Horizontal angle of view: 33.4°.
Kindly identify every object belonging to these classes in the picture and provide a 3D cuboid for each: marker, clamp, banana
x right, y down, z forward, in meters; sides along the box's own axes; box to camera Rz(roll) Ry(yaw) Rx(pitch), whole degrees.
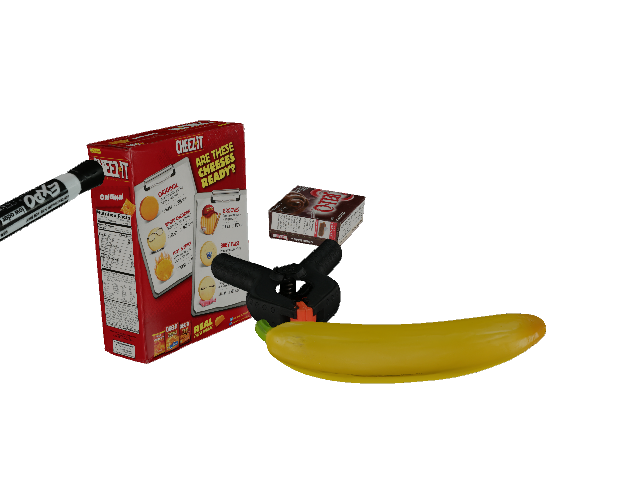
[{"bbox_3d":[-0.172,-0.023,0.651,0.020,0.020,0.121,0,23,28],"label":"marker"},{"bbox_3d":[-0.038,0.039,0.918,0.120,0.039,0.171,-10,17,1],"label":"clamp"},{"bbox_3d":[0.048,0.066,0.697,0.198,0.037,0.069,1,29,8],"label":"banana"}]

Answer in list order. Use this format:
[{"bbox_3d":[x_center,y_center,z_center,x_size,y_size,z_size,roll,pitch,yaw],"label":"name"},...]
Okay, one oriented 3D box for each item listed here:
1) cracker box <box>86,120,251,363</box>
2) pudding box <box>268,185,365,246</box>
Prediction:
[{"bbox_3d":[-0.148,-0.004,1.077,0.072,0.214,0.163,9,18,35],"label":"cracker box"},{"bbox_3d":[-0.003,-0.029,1.281,0.090,0.039,0.113,9,23,15],"label":"pudding box"}]
